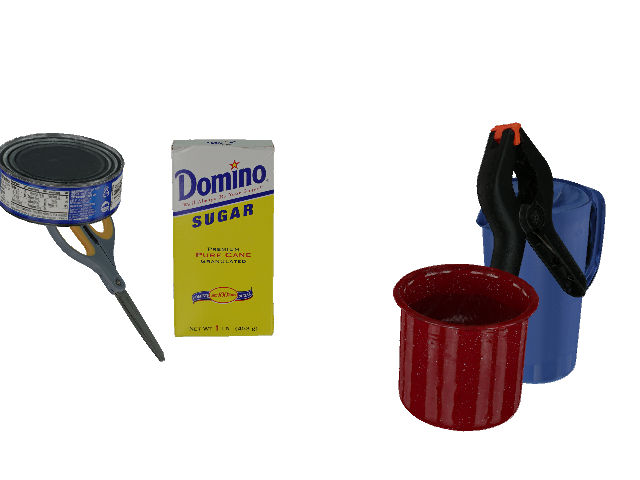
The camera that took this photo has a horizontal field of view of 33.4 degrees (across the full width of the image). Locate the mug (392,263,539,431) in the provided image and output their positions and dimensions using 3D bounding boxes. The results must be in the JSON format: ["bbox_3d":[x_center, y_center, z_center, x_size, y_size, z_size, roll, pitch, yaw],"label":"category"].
[{"bbox_3d":[0.094,0.066,0.712,0.093,0.081,0.117,1,24,3],"label":"mug"}]

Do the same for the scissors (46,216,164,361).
[{"bbox_3d":[-0.218,0.030,1.146,0.016,0.201,0.096,-28,22,31],"label":"scissors"}]

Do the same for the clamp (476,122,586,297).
[{"bbox_3d":[0.166,-0.010,0.909,0.120,0.171,0.039,-27,11,-40],"label":"clamp"}]

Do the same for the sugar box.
[{"bbox_3d":[-0.088,-0.002,0.968,0.093,0.176,0.048,-1,15,-5],"label":"sugar box"}]

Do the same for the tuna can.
[{"bbox_3d":[-0.179,-0.042,0.736,0.086,0.034,0.086,8,26,-4],"label":"tuna can"}]

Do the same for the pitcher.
[{"bbox_3d":[0.274,0.047,1.328,0.149,0.243,0.145,2,23,15],"label":"pitcher"}]
